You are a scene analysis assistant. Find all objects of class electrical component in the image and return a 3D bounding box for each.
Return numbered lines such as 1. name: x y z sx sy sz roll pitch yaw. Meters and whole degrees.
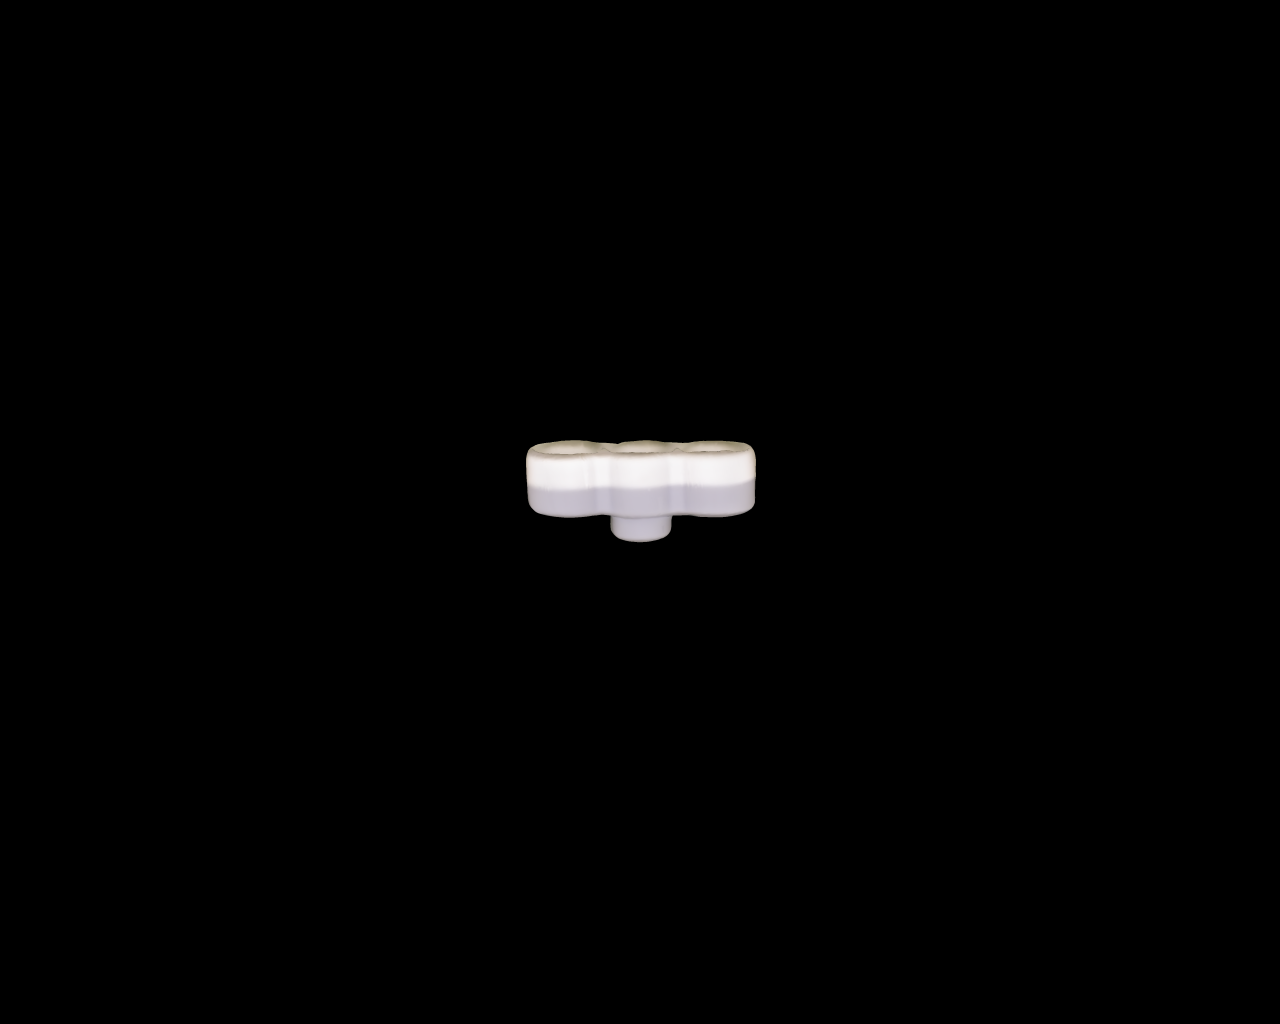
1. electrical component: 0.001 -0.003 0.650 0.138 0.073 0.052 0 13 0
